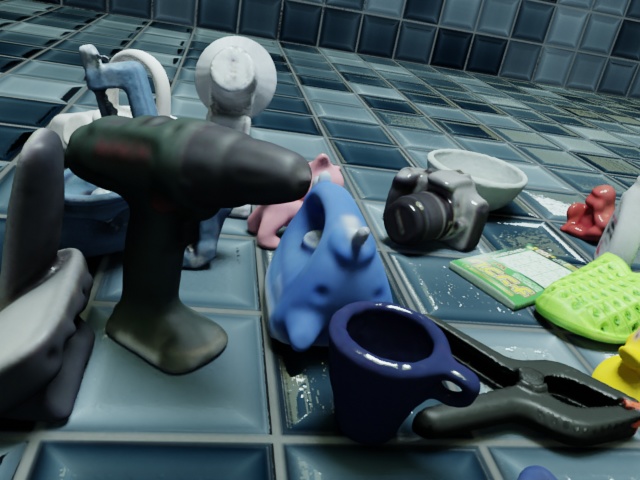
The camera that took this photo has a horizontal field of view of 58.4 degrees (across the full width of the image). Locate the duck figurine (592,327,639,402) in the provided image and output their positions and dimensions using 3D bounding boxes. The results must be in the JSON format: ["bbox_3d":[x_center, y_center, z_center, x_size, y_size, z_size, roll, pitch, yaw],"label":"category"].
[{"bbox_3d":[0.311,0.116,0.538,0.105,0.086,0.077,-3,29,-27],"label":"duck figurine"}]

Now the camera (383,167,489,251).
[{"bbox_3d":[0.143,-0.050,0.793,0.137,0.101,0.142,-14,35,-42],"label":"camera"}]

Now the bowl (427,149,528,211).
[{"bbox_3d":[0.251,-0.091,0.951,0.167,0.075,0.167,9,26,-4],"label":"bowl"}]

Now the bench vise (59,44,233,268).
[{"bbox_3d":[-0.178,-0.084,0.597,0.208,0.220,0.121,-7,31,-33],"label":"bench vise"}]

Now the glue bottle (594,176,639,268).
[{"bbox_3d":[0.428,-0.033,0.790,0.037,0.173,0.078,15,26,8],"label":"glue bottle"}]

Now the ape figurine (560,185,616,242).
[{"bbox_3d":[0.439,-0.045,0.913,0.076,0.092,0.077,8,26,-5],"label":"ape figurine"}]

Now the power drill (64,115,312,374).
[{"bbox_3d":[-0.115,-0.003,0.468,0.229,0.208,0.076,23,28,24],"label":"power drill"}]

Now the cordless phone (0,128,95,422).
[{"bbox_3d":[-0.212,0.023,0.403,0.094,0.185,0.147,3,27,-16],"label":"cordless phone"}]

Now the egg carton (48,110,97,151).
[{"bbox_3d":[-0.317,-0.139,0.828,0.150,0.069,0.107,24,29,25],"label":"egg carton"}]

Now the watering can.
[{"bbox_3d":[-0.230,-0.131,0.702,0.101,0.194,0.173,11,26,1],"label":"watering can"}]

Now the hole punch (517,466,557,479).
[{"bbox_3d":[0.130,0.192,0.302,0.100,0.091,0.109,24,29,25],"label":"hole punch"}]

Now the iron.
[{"bbox_3d":[0.005,0.002,0.584,0.119,0.141,0.258,4,26,-14],"label":"iron"}]

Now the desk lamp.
[{"bbox_3d":[-0.125,-0.170,0.801,0.118,0.213,0.203,7,26,-8],"label":"desk lamp"}]

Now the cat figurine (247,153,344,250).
[{"bbox_3d":[-0.022,-0.057,0.722,0.128,0.118,0.067,-6,31,-32],"label":"cat figurine"}]

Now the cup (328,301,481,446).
[{"bbox_3d":[0.056,0.112,0.433,0.117,0.095,0.092,23,28,23],"label":"cup"}]
